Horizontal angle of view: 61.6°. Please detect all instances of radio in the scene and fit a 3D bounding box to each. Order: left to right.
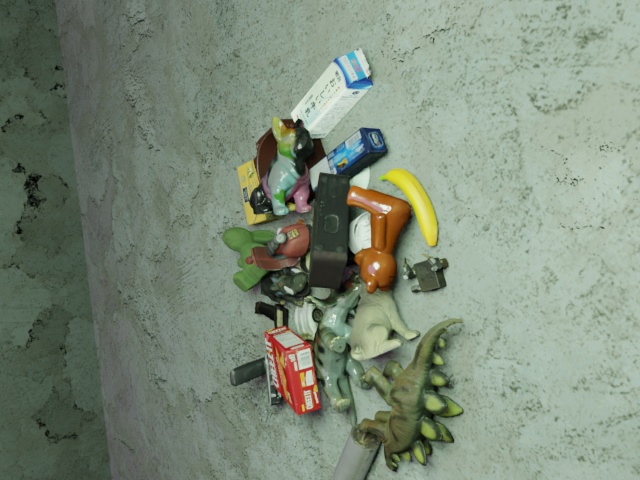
[{"bbox_3d":[0.020,-0.023,1.140,0.131,0.073,0.229,100,173,-59],"label":"radio"}]

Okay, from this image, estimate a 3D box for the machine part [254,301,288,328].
[{"bbox_3d":[-0.136,0.210,1.536,0.139,0.039,0.084,12,114,46],"label":"machine part"}]

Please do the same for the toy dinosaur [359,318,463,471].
[{"bbox_3d":[0.194,0.332,1.121,0.199,0.105,0.470,27,126,36],"label":"toy dinosaur"}]

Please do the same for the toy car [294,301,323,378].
[{"bbox_3d":[-0.021,0.257,1.391,0.073,0.056,0.201,-18,84,50],"label":"toy car"}]

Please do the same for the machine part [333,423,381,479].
[{"bbox_3d":[0.087,0.529,1.298,0.079,0.079,0.243,40,126,39],"label":"machine part"}]

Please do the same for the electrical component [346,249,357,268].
[{"bbox_3d":[0.059,0.039,1.224,0.119,0.075,0.047,144,111,-66],"label":"electrical component"}]

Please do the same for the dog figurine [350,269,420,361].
[{"bbox_3d":[0.103,0.144,1.143,0.121,0.172,0.190,-29,82,37],"label":"dog figurine"}]

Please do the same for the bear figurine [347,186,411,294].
[{"bbox_3d":[0.110,0.002,1.088,0.132,0.120,0.195,23,104,29],"label":"bear figurine"}]

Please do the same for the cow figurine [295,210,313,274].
[{"bbox_3d":[-0.003,-0.004,1.302,0.127,0.085,0.194,38,122,46],"label":"cow figurine"}]

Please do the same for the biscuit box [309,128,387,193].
[{"bbox_3d":[0.057,-0.172,1.182,0.203,0.063,0.059,-31,71,47],"label":"biscuit box"}]

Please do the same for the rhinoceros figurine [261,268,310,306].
[{"bbox_3d":[-0.087,0.116,1.390,0.190,0.112,0.073,-12,48,57],"label":"rhinoceros figurine"}]

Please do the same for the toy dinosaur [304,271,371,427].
[{"bbox_3d":[0.037,0.268,1.288,0.192,0.131,0.404,-132,40,-55],"label":"toy dinosaur"}]

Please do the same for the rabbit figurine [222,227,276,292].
[{"bbox_3d":[-0.186,0.027,1.471,0.170,0.159,0.121,52,133,5],"label":"rabbit figurine"}]

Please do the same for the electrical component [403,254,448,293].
[{"bbox_3d":[0.213,0.066,1.088,0.102,0.045,0.078,-14,84,50],"label":"electrical component"}]

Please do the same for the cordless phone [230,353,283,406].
[{"bbox_3d":[-0.166,0.396,1.490,0.089,0.184,0.146,3,99,45],"label":"cordless phone"}]

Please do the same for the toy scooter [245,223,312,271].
[{"bbox_3d":[-0.097,0.023,1.257,0.184,0.135,0.075,-47,55,49],"label":"toy scooter"}]

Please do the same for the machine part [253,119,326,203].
[{"bbox_3d":[-0.077,-0.188,1.356,0.201,0.087,0.201,-31,74,50],"label":"machine part"}]

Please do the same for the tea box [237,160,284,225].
[{"bbox_3d":[-0.164,-0.132,1.482,0.098,0.068,0.169,-16,86,49],"label":"tea box"}]

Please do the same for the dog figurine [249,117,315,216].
[{"bbox_3d":[-0.085,-0.166,1.226,0.192,0.108,0.219,5,97,50],"label":"dog figurine"}]
